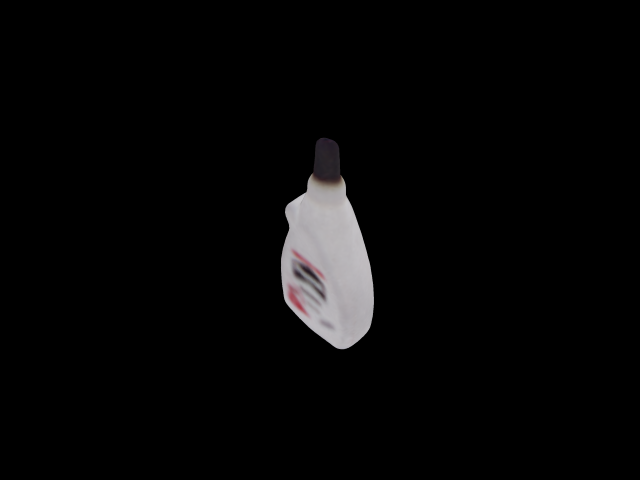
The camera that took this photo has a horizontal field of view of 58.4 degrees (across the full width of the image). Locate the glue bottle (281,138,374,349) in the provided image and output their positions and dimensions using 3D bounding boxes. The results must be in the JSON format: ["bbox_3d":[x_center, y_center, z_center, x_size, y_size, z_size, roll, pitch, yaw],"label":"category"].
[{"bbox_3d":[0.004,0.001,0.400,0.078,0.173,0.037,33,54,29],"label":"glue bottle"}]
